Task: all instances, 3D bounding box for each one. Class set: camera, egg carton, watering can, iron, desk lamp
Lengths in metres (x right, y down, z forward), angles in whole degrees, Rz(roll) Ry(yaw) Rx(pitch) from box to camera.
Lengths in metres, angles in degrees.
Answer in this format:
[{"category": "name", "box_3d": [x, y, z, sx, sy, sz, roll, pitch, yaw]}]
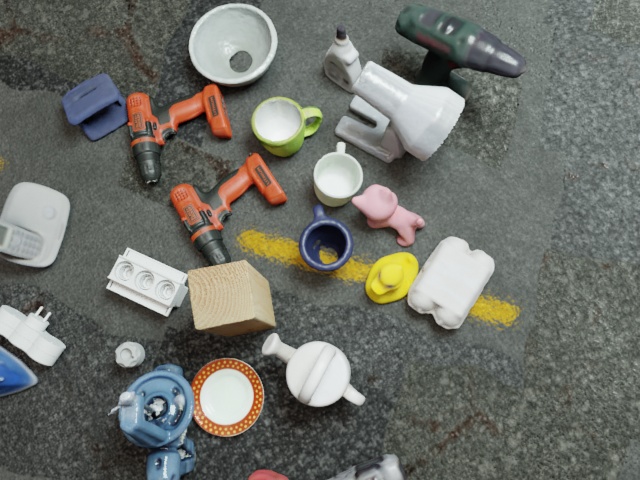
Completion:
[{"category": "camera", "box_3d": [0.081, 0.426, 0.896, 0.143, 0.101, 0.137, -22, 77, -2]}, {"category": "egg carton", "box_3d": [0.223, 0.072, 0.982, 0.107, 0.069, 0.150, 31, 81, 9]}, {"category": "watering can", "box_3d": [-0.010, 0.209, 0.901, 0.172, 0.194, 0.101, 8, 78, 5]}, {"category": "iron", "box_3d": [-0.628, 0.213, 0.960, 0.258, 0.141, 0.119, 9, 78, 5]}, {"category": "desk lamp", "box_3d": [0.128, -0.210, 0.975, 0.203, 0.213, 0.118, 28, 81, 9]}]

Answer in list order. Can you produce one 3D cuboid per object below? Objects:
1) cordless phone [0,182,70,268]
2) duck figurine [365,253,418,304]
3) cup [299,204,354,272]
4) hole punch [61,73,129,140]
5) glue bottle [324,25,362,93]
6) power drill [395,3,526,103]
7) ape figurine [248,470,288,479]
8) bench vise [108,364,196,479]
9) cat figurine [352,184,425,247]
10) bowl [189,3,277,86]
[{"category": "cordless phone", "box_3d": [-0.523, -0.036, 0.987, 0.094, 0.185, 0.148, 8, 78, 5]}, {"category": "duck figurine", "box_3d": [0.125, 0.060, 0.982, 0.104, 0.086, 0.077, -40, 78, -6]}, {"category": "cup", "box_3d": [0.009, 0.004, 0.996, 0.091, 0.095, 0.118, -14, 77, 0]}, {"category": "hole punch", "box_3d": [-0.430, -0.259, 1.079, 0.109, 0.091, 0.101, -34, 78, -4]}, {"category": "glue bottle", "box_3d": [0.041, -0.331, 1.027, 0.078, 0.173, 0.037, 40, 83, 11]}, {"category": "power drill", "box_3d": [0.233, -0.309, 0.994, 0.229, 0.208, 0.076, 34, 82, 10]}, {"category": "ape figurine", "box_3d": [-0.084, 0.410, 0.913, 0.076, 0.092, 0.078, -6, 77, 2]}, {"category": "bench vise", "box_3d": [-0.244, 0.295, 0.881, 0.121, 0.220, 0.207, -24, 77, -2]}, {"category": "cat figurine", "box_3d": [0.121, -0.051, 0.990, 0.127, 0.118, 0.067, 28, 81, 9]}, {"category": "bowl", "box_3d": [-0.160, -0.359, 1.095, 0.167, 0.075, 0.167, -1, 78, 3]}]
